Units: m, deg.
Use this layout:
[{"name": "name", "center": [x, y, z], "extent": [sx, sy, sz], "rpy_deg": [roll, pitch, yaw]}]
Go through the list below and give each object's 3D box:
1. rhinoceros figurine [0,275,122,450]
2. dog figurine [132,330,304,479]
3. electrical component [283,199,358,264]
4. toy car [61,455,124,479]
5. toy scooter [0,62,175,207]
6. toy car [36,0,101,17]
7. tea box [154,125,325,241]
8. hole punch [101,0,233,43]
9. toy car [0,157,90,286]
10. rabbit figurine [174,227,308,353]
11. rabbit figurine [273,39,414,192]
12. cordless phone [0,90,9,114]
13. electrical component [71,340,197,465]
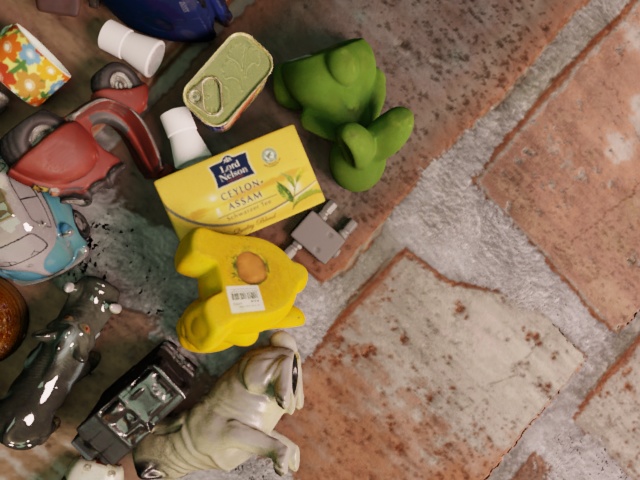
[{"name": "rhinoceros figurine", "center": [-0.287, 0.127, 0.584], "extent": [0.073, 0.112, 0.190], "rpy_deg": [28, 69, -5]}, {"name": "dog figurine", "center": [-0.121, 0.193, 0.631], "extent": [0.191, 0.121, 0.172], "rpy_deg": [1, 60, 8]}, {"name": "electrical component", "center": [-0.001, -0.002, 0.664], "extent": [0.063, 0.021, 0.094], "rpy_deg": [43, 87, -9]}, {"name": "toy car", "center": [-0.293, 0.354, 0.630], "extent": [0.073, 0.056, 0.201], "rpy_deg": [21, 92, -16]}, {"name": "toy scooter", "center": [-0.236, -0.098, 0.585], "extent": [0.135, 0.075, 0.184], "rpy_deg": [53, 55, -20]}, {"name": "toy car", "center": [-0.280, -0.342, 0.586], "extent": [0.089, 0.053, 0.202], "rpy_deg": [2, 90, -19]}, {"name": "tea box", "center": [-0.091, -0.056, 0.624], "extent": [0.170, 0.068, 0.098], "rpy_deg": [-25, 97, -5]}, {"name": "hole punch", "center": [-0.167, -0.260, 0.572], "extent": [0.116, 0.142, 0.092], "rpy_deg": [36, 86, 5]}, {"name": "toy car", "center": [-0.328, -0.029, 0.575], "extent": [0.109, 0.103, 0.161], "rpy_deg": [-24, 99, -7]}, {"name": "rabbit figurine", "center": [-0.099, 0.067, 0.602], "extent": [0.162, 0.173, 0.122], "rpy_deg": [-9, 63, -41]}, {"name": "rabbit figurine", "center": [0.041, -0.134, 0.611], "extent": [0.121, 0.159, 0.170], "rpy_deg": [-25, 112, -15]}, {"name": "cordless phone", "center": [-0.361, -0.089, 0.524], "extent": [0.146, 0.088, 0.184], "rpy_deg": [-40, 59, -16]}, {"name": "electrical component", "center": [-0.208, 0.182, 0.600], "extent": [0.134, 0.115, 0.058], "rpy_deg": [-41, 96, -5]}]
